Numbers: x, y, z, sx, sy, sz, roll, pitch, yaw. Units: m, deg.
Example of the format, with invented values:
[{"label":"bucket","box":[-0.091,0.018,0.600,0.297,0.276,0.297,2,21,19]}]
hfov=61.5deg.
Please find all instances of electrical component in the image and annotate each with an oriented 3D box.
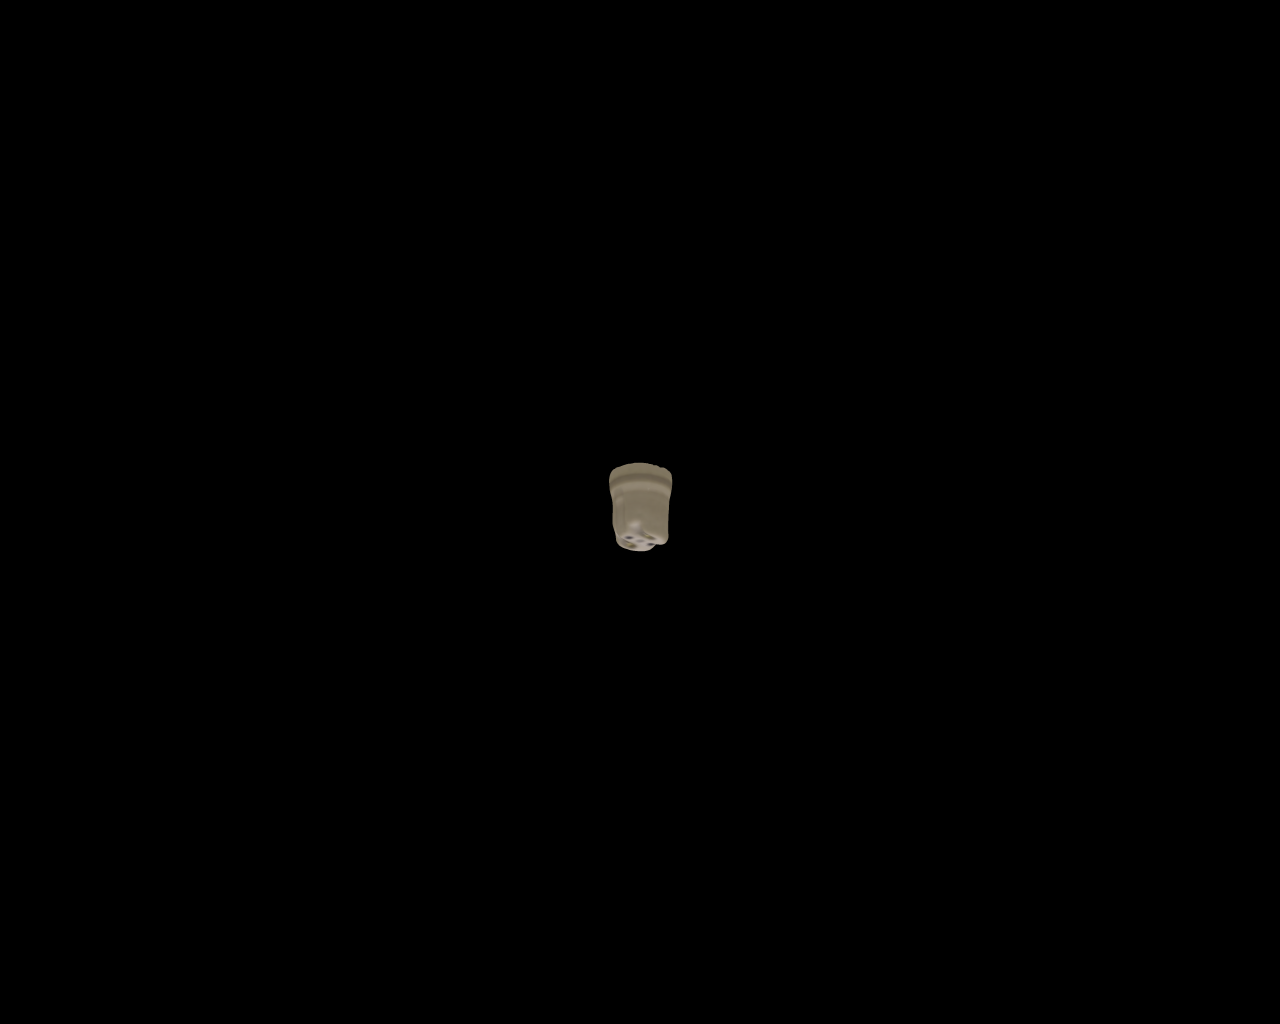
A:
[{"label":"electrical component","box":[0.001,-0.003,0.650,0.040,0.046,0.040,0,-22,0]}]
